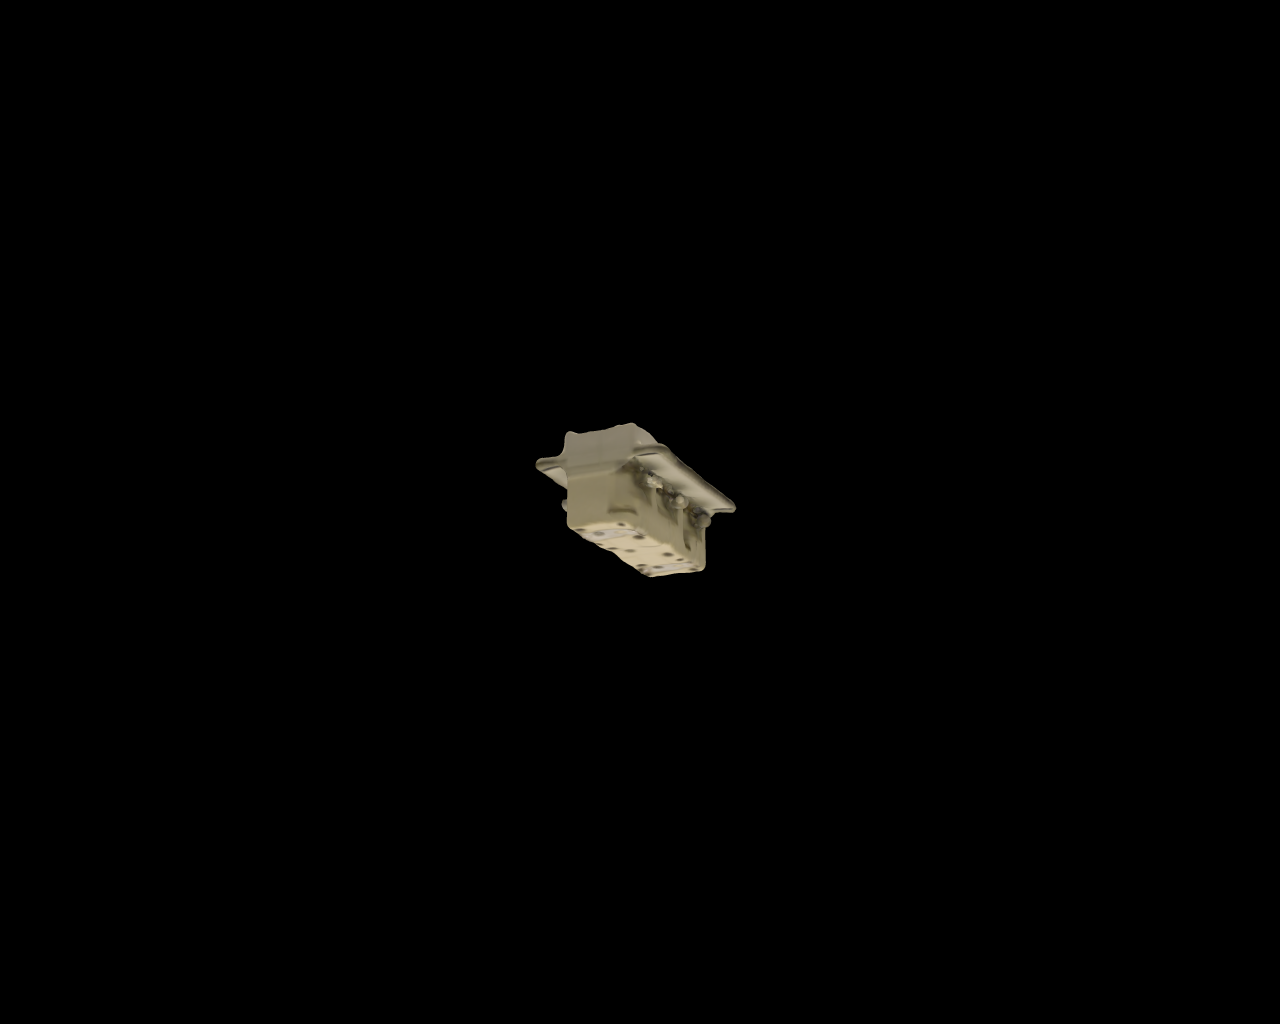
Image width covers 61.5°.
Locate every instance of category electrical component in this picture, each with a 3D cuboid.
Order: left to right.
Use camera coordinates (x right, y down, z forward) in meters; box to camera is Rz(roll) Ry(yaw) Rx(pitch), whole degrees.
[{"bbox_3d":[0.001,-0.003,0.650,0.079,0.063,0.121,-8,-20,22],"label":"electrical component"}]
